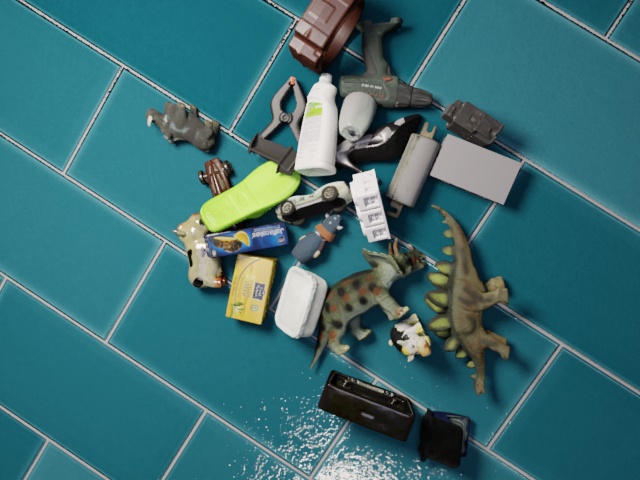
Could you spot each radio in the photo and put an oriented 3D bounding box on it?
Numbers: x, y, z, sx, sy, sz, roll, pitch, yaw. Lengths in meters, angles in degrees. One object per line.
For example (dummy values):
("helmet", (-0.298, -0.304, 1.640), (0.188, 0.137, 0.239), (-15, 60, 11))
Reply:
("radio", (0.117, 0.408, 1.342), (0.230, 0.131, 0.073), (21, 96, 4))

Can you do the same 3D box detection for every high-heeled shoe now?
("high-heeled shoe", (0.125, -0.253, 1.338), (0.249, 0.086, 0.145), (-40, 53, -13))

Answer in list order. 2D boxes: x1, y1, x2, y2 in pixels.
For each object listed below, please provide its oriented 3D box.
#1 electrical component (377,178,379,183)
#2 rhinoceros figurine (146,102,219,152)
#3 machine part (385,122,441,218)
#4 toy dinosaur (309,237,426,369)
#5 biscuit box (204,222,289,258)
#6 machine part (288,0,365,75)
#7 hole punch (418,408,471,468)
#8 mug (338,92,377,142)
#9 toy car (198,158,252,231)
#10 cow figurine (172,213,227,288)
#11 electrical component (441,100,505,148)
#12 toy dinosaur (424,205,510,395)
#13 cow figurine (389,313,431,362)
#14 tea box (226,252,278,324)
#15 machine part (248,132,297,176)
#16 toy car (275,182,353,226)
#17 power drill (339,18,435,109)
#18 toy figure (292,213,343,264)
("electrical component", (0.105, -0.126, 1.356), (0.094, 0.021, 0.063), (-8, 93, 8))
("rhinoceros figurine", (-0.350, -0.292, 1.372), (0.190, 0.073, 0.112), (27, 107, 2))
("machine part", (0.227, -0.168, 1.313), (0.079, 0.079, 0.243), (22, 96, 4))
("toy dinosaur", (0.087, 0.152, 1.339), (0.405, 0.131, 0.192), (-34, 78, 12))
("biscuit box", (-0.182, -0.001, 1.340), (0.203, 0.063, 0.059), (-11, 94, -18))
("machine part", (0.020, -0.495, 1.246), (0.087, 0.201, 0.201), (34, 97, -2))
("hole punch", (0.318, 0.496, 1.360), (0.116, 0.092, 0.142), (9, 99, 36))
("mug", (0.077, -0.285, 1.289), (0.080, 0.107, 0.109), (37, 140, -24))
("toy car", (-0.247, -0.111, 1.381), (0.089, 0.053, 0.202), (-19, 93, 10))
("cow figurine", (-0.309, 0.028, 1.385), (0.127, 0.085, 0.194), (-2, 95, 0))
("electrical component", (0.354, -0.275, 1.272), (0.134, 0.115, 0.058), (32, 93, 3))
("toy dinosaur", (0.356, 0.144, 1.313), (0.199, 0.105, 0.471), (-4, 89, 10))
("cow figurine", (0.214, 0.242, 1.301), (0.098, 0.167, 0.068), (-25, 97, 6))
("tea box", (-0.175, 0.121, 1.382), (0.098, 0.068, 0.169), (11, 95, 6))
("machine part", (-0.114, -0.211, 1.327), (0.139, 0.039, 0.084), (29, 64, 10))
("toy car", (-0.015, -0.089, 1.331), (0.202, 0.073, 0.056), (-17, 59, 20))
("power drill", (0.163, -0.424, 1.305), (0.232, 0.086, 0.207), (1, 102, 9))
("toy figure", (-0.004, -0.005, 1.361), (0.154, 0.058, 0.064), (-43, 96, 2))
